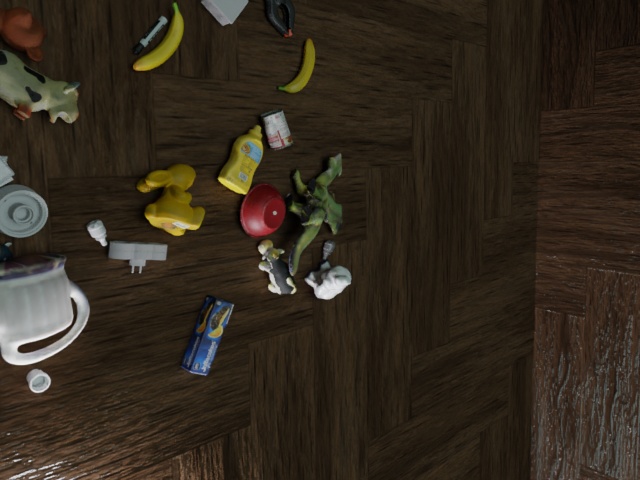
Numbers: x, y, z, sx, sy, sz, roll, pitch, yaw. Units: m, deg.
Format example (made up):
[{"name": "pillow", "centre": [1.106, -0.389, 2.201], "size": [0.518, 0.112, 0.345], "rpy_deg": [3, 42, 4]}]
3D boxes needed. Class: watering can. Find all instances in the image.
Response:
[{"name": "watering can", "centre": [-0.612, 0.148, 1.032], "size": [0.350, 0.104, 0.223], "rpy_deg": [-22, 107, -64]}]

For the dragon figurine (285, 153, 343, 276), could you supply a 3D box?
[{"name": "dragon figurine", "centre": [0.005, -0.080, 1.589], "size": [0.241, 0.122, 0.413], "rpy_deg": [20, 76, -50]}]

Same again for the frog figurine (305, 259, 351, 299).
[{"name": "frog figurine", "centre": [0.048, 0.131, 1.611], "size": [0.138, 0.160, 0.121], "rpy_deg": [-16, 107, -39]}]
